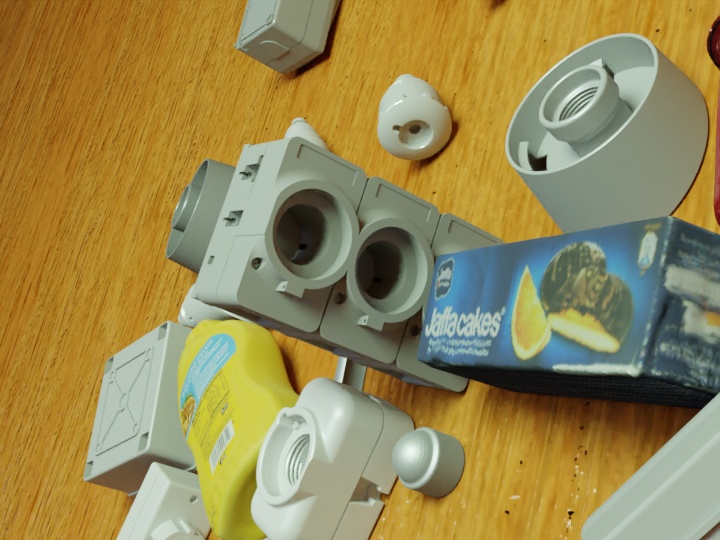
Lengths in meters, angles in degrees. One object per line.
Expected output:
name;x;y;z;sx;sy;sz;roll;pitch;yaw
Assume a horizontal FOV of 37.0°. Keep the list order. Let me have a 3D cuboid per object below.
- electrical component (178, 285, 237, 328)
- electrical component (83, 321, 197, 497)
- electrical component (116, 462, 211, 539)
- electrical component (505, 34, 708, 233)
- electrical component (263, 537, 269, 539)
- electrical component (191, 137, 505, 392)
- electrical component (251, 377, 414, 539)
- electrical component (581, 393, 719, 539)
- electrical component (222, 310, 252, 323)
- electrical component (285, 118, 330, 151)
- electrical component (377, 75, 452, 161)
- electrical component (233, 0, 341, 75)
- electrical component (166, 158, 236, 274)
electrical component;-0.119;0.027;0.846;0.078;0.040;0.040;-28;47;46
electrical component;-0.159;0.109;0.835;0.109;0.056;0.108;-30;46;44
electrical component;-0.130;0.189;0.744;0.076;0.047;0.083;26;91;59
electrical component;0.125;-0.067;0.546;0.099;0.064;0.099;-34;33;26
electrical component;-0.064;0.190;0.652;0.065;0.044;0.044;-36;42;46
electrical component;0.000;0.000;0.580;0.062;0.150;0.089;1;70;58
electrical component;-0.020;0.114;0.619;0.054;0.059;0.095;26;91;59
electrical component;0.141;0.094;0.340;0.108;0.109;0.056;-51;-11;23
electrical component;-0.078;0.008;0.794;0.045;0.045;0.055;27;93;59
electrical component;-0.042;-0.085;0.809;0.040;0.040;0.078;-44;37;31
electrical component;0.034;-0.105;0.706;0.048;0.048;0.062;-46;29;29
electrical component;-0.056;-0.221;0.901;0.062;0.061;0.096;-17;55;51
electrical component;-0.120;-0.042;0.897;0.099;0.064;0.099;-55;21;34
